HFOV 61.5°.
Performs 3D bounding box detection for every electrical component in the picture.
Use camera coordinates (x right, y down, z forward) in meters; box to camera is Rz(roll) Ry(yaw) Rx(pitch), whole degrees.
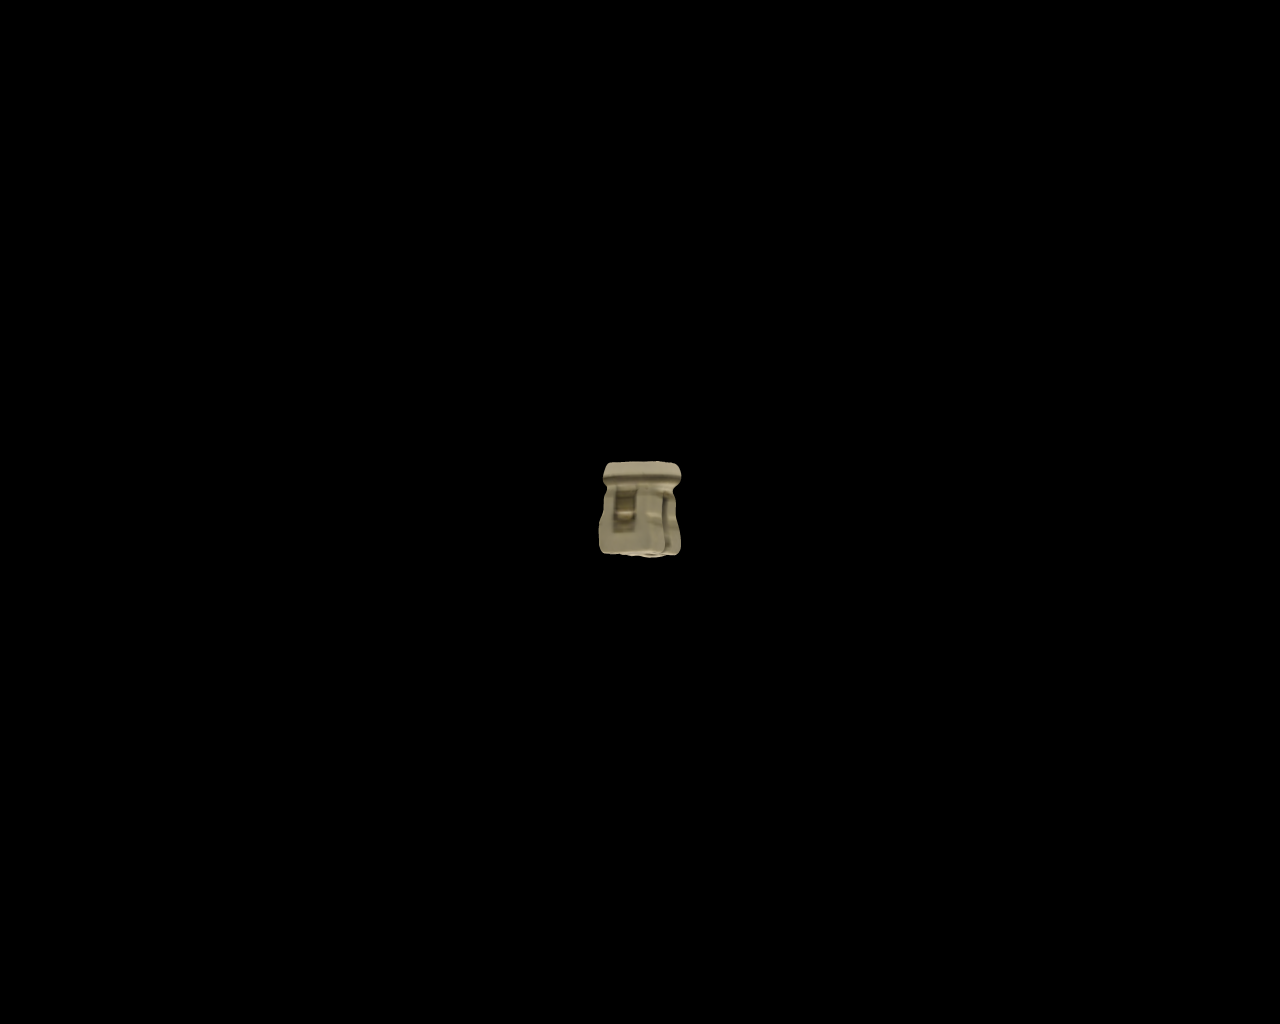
[{"bbox_3d":[0.001,-0.003,0.650,0.048,0.055,0.066,-2,-5,24],"label":"electrical component"}]
